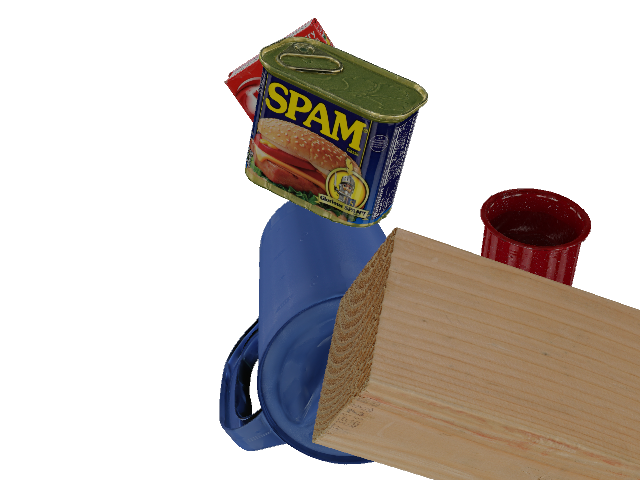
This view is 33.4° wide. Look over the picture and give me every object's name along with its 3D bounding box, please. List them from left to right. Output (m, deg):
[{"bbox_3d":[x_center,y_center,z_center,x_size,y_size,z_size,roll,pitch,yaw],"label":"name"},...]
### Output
[{"bbox_3d":[-0.021,-0.124,0.863,0.089,0.073,0.030,-30,18,16],"label":"gelatin box"},{"bbox_3d":[0.003,0.056,0.819,0.149,0.145,0.243,7,21,-9],"label":"pitcher"},{"bbox_3d":[0.006,-0.066,0.657,0.102,0.084,0.057,27,37,20],"label":"can of meat"},{"bbox_3d":[0.181,0.006,0.935,0.093,0.081,0.117,2,35,0],"label":"mug"},{"bbox_3d":[0.112,0.081,0.555,0.206,0.090,0.090,18,-33,-10],"label":"wood block"}]
